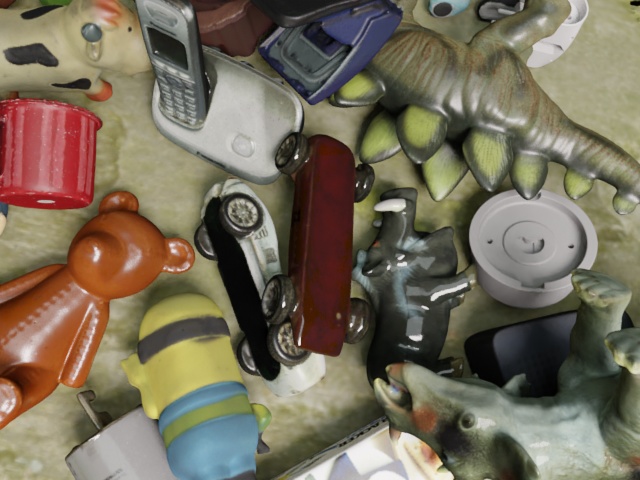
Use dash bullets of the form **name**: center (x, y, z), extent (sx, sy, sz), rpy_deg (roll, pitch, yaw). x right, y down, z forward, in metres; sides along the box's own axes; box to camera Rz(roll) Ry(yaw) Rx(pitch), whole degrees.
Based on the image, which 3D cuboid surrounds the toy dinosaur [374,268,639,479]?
- **toy dinosaur**: center (0.251, 0.118, 0.387), extent (0.405, 0.131, 0.192), rpy_deg (-2, 116, -15)

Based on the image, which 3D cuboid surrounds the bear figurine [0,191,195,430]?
- **bear figurine**: center (-0.211, 0.046, 0.451), extent (0.120, 0.132, 0.196), rpy_deg (44, 85, 6)

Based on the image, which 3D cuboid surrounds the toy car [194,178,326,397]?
- **toy car**: center (-0.057, 0.041, 0.482), extent (0.056, 0.073, 0.201), rpy_deg (-14, 76, -39)

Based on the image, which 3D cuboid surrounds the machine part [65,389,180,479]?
- **machine part**: center (-0.130, 0.225, 0.437), extent (0.079, 0.079, 0.243), rpy_deg (-34, 82, -10)

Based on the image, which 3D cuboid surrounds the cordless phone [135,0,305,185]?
- **cordless phone**: center (-0.082, -0.136, 0.467), extent (0.147, 0.184, 0.089), rpy_deg (28, 73, 4)

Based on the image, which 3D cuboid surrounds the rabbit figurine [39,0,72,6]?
- **rabbit figurine**: center (-0.235, -0.336, 0.535), extent (0.170, 0.159, 0.121), rpy_deg (-37, 71, -25)

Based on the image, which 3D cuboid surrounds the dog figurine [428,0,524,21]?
- **dog figurine**: center (0.181, -0.357, 0.572), extent (0.192, 0.108, 0.219), rpy_deg (2, 75, -2)

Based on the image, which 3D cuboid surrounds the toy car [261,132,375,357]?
- **toy car**: center (-0.001, -0.001, 0.460), extent (0.089, 0.053, 0.202), rpy_deg (20, 60, -31)

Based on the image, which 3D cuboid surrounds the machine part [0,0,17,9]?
- **machine part**: center (-0.389, -0.224, 0.462), extent (0.087, 0.201, 0.201), rpy_deg (44, 79, 11)

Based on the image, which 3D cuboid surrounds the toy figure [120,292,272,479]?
- **toy figure**: center (-0.095, 0.126, 0.439), extent (0.089, 0.082, 0.180), rpy_deg (-44, 53, 20)

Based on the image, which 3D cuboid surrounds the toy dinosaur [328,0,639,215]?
- **toy dinosaur**: center (0.140, -0.136, 0.505), extent (0.472, 0.105, 0.198), rpy_deg (29, 81, 19)

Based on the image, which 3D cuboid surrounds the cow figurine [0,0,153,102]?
- **cow figurine**: center (-0.240, -0.183, 0.497), extent (0.195, 0.127, 0.085), rpy_deg (-2, 81, 1)

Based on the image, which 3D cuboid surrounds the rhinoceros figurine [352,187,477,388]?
- **rhinoceros figurine**: center (0.083, 0.046, 0.496), extent (0.112, 0.073, 0.190), rpy_deg (2, 79, 8)

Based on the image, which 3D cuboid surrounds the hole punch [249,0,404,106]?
- **hole punch**: center (0.001, -0.193, 0.471), extent (0.116, 0.092, 0.142), rpy_deg (-27, 50, -13)

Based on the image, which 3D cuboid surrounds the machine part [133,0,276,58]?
- **machine part**: center (-0.105, -0.267, 0.546), extent (0.179, 0.056, 0.179), rpy_deg (-3, 71, 8)

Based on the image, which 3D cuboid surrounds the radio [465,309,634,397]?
- **radio**: center (0.232, 0.176, 0.470), extent (0.131, 0.073, 0.229), rpy_deg (-16, 80, -7)

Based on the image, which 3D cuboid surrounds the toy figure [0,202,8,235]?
- **toy figure**: center (-0.330, 0.011, 0.488), extent (0.064, 0.057, 0.154), rpy_deg (1, 75, 37)
